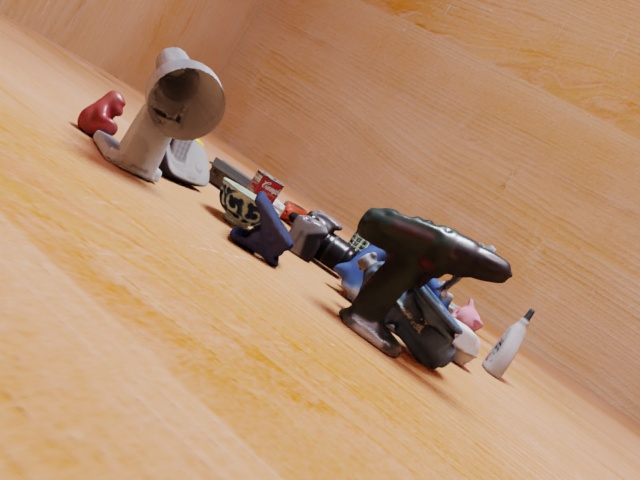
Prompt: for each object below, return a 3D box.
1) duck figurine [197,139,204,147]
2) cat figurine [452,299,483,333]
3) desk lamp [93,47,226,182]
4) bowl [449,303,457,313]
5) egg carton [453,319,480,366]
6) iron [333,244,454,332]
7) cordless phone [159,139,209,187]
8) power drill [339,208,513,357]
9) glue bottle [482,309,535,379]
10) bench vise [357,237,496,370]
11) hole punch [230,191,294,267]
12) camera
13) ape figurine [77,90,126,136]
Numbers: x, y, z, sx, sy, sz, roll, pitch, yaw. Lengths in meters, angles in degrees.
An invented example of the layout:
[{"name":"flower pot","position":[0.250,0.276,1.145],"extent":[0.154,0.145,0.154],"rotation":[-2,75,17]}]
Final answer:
[{"name":"duck figurine","position":[-0.283,-0.182,1.240],"extent":[0.105,0.086,0.077],"rotation":[29,7,-38]},{"name":"cat figurine","position":[0.316,0.185,1.293],"extent":[0.067,0.117,0.128],"rotation":[33,6,-5]},{"name":"desk lamp","position":[-0.261,-0.207,0.930],"extent":[0.118,0.213,0.202],"rotation":[28,7,-40]},{"name":"bowl","position":[0.295,0.180,1.442],"extent":[0.167,0.074,0.167],"rotation":[33,6,-3]},{"name":"egg carton","position":[0.247,0.186,1.151],"extent":[0.150,0.069,0.107],"rotation":[33,6,-3]},{"name":"iron","position":[0.159,0.094,1.069],"extent":[0.257,0.141,0.119],"rotation":[35,6,16]},{"name":"cordless phone","position":[-0.245,-0.203,1.125],"extent":[0.094,0.185,0.148],"rotation":[35,6,20]},{"name":"power drill","position":[0.135,0.063,0.855],"extent":[0.229,0.208,0.076],"rotation":[35,6,15]},{"name":"glue bottle","position":[0.431,0.227,1.292],"extent":[0.037,0.173,0.078],"rotation":[33,5,0]},{"name":"bench vise","position":[0.167,0.070,0.918],"extent":[0.207,0.219,0.121],"rotation":[33,5,-6]},{"name":"hole punch","position":[-0.084,-0.021,0.948],"extent":[0.101,0.091,0.108],"rotation":[32,6,-9]},{"name":"camera","position":[0.011,0.004,1.221],"extent":[0.136,0.101,0.143],"rotation":[34,6,12]},{"name":"ape figurine","position":[-0.382,-0.225,1.026],"extent":[0.076,0.092,0.077],"rotation":[31,6,-17]}]
